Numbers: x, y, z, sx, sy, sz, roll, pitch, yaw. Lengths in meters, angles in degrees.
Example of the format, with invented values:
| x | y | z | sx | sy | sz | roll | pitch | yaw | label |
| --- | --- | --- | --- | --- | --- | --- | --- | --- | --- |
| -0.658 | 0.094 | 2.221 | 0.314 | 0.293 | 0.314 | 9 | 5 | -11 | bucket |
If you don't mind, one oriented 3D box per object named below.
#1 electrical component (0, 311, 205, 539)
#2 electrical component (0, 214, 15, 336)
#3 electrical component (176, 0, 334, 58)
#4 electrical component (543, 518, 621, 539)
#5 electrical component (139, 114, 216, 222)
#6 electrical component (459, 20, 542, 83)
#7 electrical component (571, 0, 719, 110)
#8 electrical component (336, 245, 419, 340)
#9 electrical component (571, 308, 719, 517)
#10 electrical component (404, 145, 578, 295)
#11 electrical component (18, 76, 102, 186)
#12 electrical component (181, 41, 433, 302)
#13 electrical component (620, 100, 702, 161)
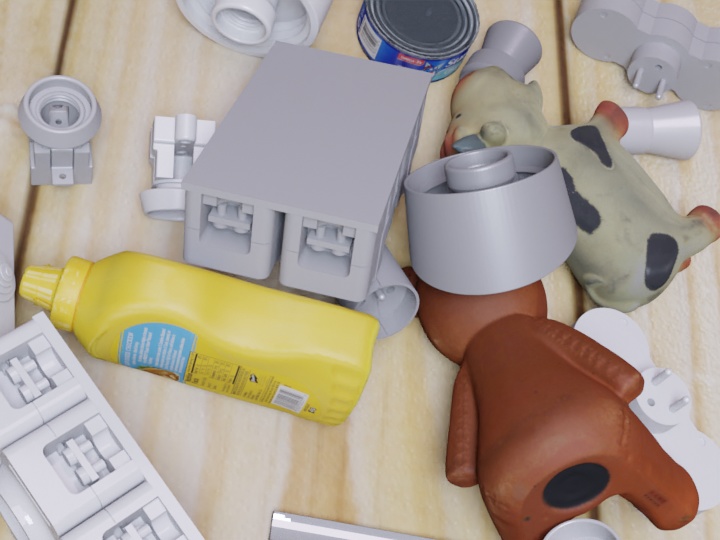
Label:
| x | y | z | sx | sy | sz | roll | pitch | yaw | label |
| --- | --- | --- | --- | --- | --- | --- | --- | --- | --- |
| -0.146 | 0.111 | 0.542 | 0.062 | 0.089 | 0.150 | -32 | 75 | -28 | electrical component |
| -0.233 | 0.012 | 0.573 | 0.100 | 0.048 | 0.099 | -16 | 64 | 14 | electrical component |
| -0.071 | -0.185 | 0.712 | 0.108 | 0.108 | 0.060 | 18 | 66 | -6 | electrical component |
| 0.107 | 0.176 | 0.571 | 0.079 | 0.077 | 0.044 | -16 | 40 | 10 | electrical component |
| -0.111 | -0.060 | 0.661 | 0.048 | 0.066 | 0.055 | 3 | 82 | -15 | electrical component |
| 0.100 | -0.145 | 0.774 | 0.045 | 0.045 | 0.055 | 31 | 60 | 2 | electrical component |
| 0.224 | -0.158 | 0.811 | 0.138 | 0.052 | 0.073 | 25 | 59 | -2 | electrical component |
| 0.000 | 0.000 | 0.657 | 0.043 | 0.043 | 0.081 | -10 | 41 | -20 | electrical component |
| 0.177 | 0.083 | 0.659 | 0.052 | 0.073 | 0.138 | -22 | 71 | -25 | electrical component |
| 0.074 | -0.034 | 0.626 | 0.099 | 0.099 | 0.064 | -22 | 112 | -25 | electrical component |
| -0.183 | -0.085 | 0.654 | 0.048 | 0.055 | 0.066 | -3 | 64 | -17 | electrical component |
| -0.027 | -0.063 | 0.644 | 0.105 | 0.060 | 0.186 | 13 | 37 | 5 | electrical component |
| 0.209 | -0.102 | 0.785 | 0.065 | 0.044 | 0.044 | -2 | 64 | -12 | electrical component |
